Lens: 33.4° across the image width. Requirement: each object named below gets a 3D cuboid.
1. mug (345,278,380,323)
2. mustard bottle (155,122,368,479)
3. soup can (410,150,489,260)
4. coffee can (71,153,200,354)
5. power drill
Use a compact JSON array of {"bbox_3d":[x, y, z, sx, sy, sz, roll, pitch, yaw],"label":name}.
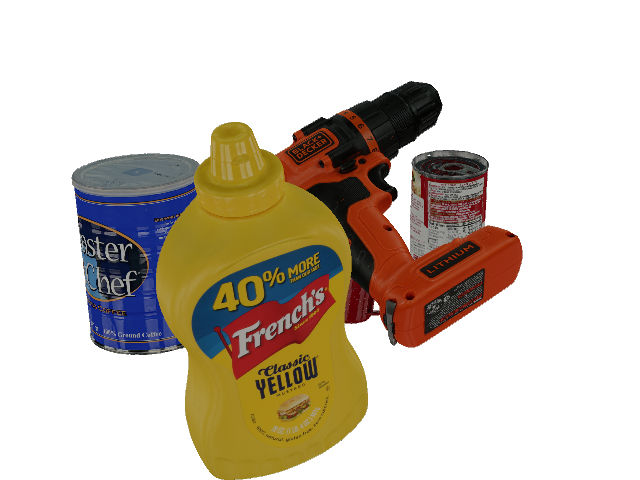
[{"bbox_3d":[0.048,0.067,1.486,0.117,0.081,0.093,18,23,27],"label":"mug"},{"bbox_3d":[-0.030,0.028,0.525,0.096,0.191,0.058,-19,38,-16],"label":"mustard bottle"},{"bbox_3d":[0.115,-0.022,0.958,0.068,0.102,0.068,-1,24,0],"label":"soup can"},{"bbox_3d":[-0.145,0.009,0.877,0.103,0.140,0.103,-2,20,0],"label":"coffee can"},{"bbox_3d":[0.054,-0.026,0.761,0.184,0.057,0.188,-33,53,-16],"label":"power drill"}]
